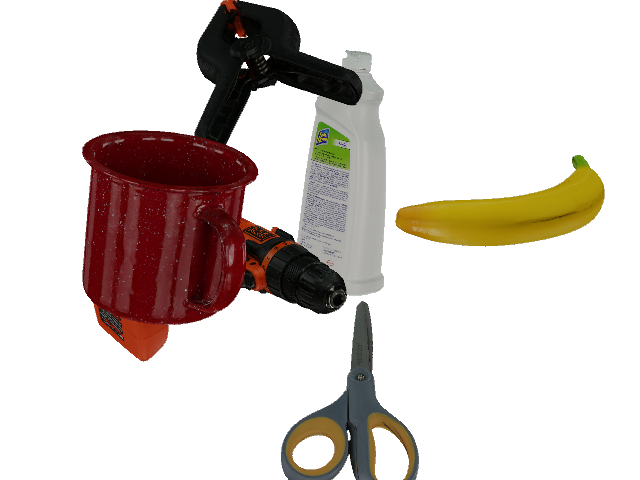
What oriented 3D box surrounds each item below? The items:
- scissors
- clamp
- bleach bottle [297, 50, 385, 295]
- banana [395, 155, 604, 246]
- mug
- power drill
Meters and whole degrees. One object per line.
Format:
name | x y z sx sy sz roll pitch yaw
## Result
scissors | 0.010 0.105 0.731 0.096 0.016 0.202 -6 32 -11
clamp | -0.037 -0.130 0.779 0.120 0.039 0.171 -11 45 0
bleach bottle | 0.032 -0.075 1.144 0.103 0.251 0.067 18 18 38
banana | 0.152 -0.023 0.811 0.197 0.037 0.070 -15 27 -31
mug | -0.077 -0.002 0.571 0.093 0.081 0.117 -10 29 -41
power drill | -0.093 0.043 0.943 0.187 0.057 0.185 -19 27 -31
